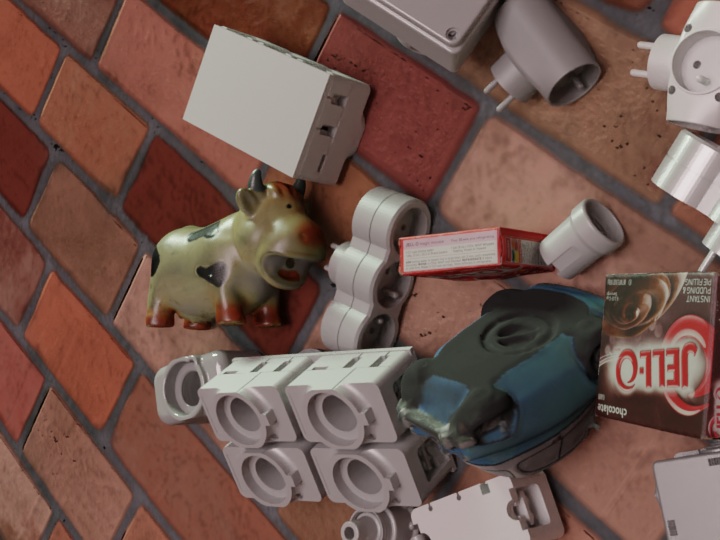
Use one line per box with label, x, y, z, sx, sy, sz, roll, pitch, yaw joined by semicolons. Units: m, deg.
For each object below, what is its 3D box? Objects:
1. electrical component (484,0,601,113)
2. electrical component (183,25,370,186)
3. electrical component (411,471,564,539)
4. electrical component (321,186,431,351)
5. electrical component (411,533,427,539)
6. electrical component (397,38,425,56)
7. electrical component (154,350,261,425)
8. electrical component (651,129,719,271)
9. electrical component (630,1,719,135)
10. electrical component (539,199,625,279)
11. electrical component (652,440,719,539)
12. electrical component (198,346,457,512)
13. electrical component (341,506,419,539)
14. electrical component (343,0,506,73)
electrical component;0.122;-0.148;0.775;0.079;0.043;0.077;-44;61;28
electrical component;-0.071;-0.141;0.921;0.150;0.062;0.089;30;105;37
electrical component;0.092;0.179;0.763;0.089;0.056;0.050;-30;68;34
electrical component;0.000;0.000;0.856;0.074;0.052;0.138;24;101;38
electrical component;0.054;0.228;0.804;0.035;0.035;0.061;-36;62;31
electrical component;0.058;-0.199;0.833;0.048;0.048;0.062;16;89;39
electrical component;-0.135;0.105;0.954;0.095;0.059;0.053;-19;74;37
electrical component;0.237;-0.023;0.664;0.138;0.052;0.073;40;111;34
electrical component;0.214;-0.133;0.698;0.079;0.044;0.077;18;97;38
electrical component;0.152;-0.020;0.743;0.046;0.040;0.040;-44;61;35
electrical component;0.233;0.151;0.655;0.100;0.048;0.099;-18;75;37
electrical component;-0.032;0.125;0.838;0.186;0.060;0.105;-7;111;39
electrical component;0.012;0.198;0.823;0.048;0.062;0.048;-4;83;39
electrical component;0.056;-0.220;0.784;0.109;0.056;0.108;35;86;9
